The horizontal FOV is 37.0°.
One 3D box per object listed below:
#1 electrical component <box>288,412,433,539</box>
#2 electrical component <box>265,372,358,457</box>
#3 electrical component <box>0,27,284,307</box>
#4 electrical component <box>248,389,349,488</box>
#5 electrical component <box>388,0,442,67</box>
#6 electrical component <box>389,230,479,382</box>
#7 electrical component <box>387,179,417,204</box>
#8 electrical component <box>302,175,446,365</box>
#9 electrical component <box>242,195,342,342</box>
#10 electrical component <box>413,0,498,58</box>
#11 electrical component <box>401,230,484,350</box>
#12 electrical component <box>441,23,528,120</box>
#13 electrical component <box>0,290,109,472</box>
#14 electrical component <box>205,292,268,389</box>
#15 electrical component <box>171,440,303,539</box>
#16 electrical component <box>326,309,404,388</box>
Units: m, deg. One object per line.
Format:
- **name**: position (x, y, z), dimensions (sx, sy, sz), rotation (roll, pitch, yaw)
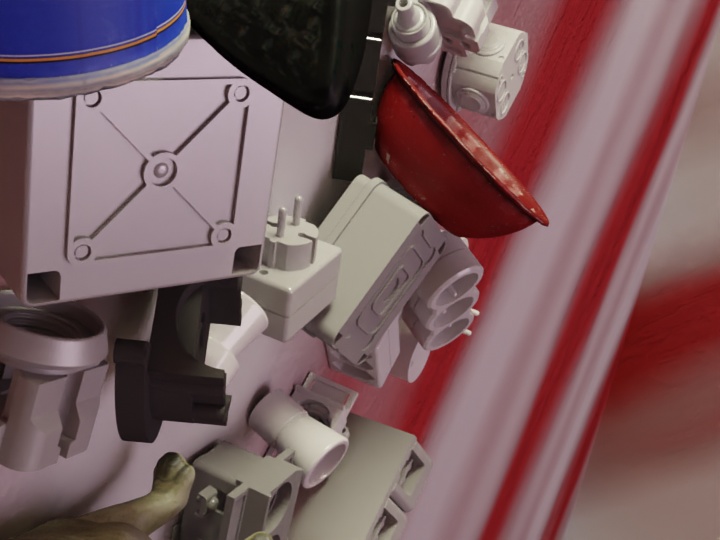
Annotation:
- **electrical component**: position (-0.015, 0.196, 0.861), dimensions (0.150, 0.089, 0.061), rotation (-62, 147, -20)
- **electrical component**: position (-0.036, 0.125, 0.823), dimensions (0.081, 0.042, 0.063), rotation (-61, 162, -21)
- **electrical component**: position (-0.091, -0.049, 0.429), dimensions (0.109, 0.056, 0.108), rotation (-9, 121, -35)
- **electrical component**: position (-0.046, 0.114, 0.750), dimensions (0.044, 0.065, 0.044), rotation (-41, 156, -23)
- **electrical component**: position (0.036, -0.166, 0.734), dimensions (0.035, 0.035, 0.061), rotation (-66, 160, -11)
- **electrical component**: position (0.069, 0.036, 0.960), dimensions (0.138, 0.074, 0.052), rotation (-68, 160, -4)
- **electrical component**: position (0.039, -0.048, 0.847), dimensions (0.043, 0.043, 0.062), rotation (-69, 162, -2)
- **electrical component**: position (0.000, 0.000, 0.741), dimensions (0.113, 0.057, 0.078), rotation (-54, 158, -5)
- **electrical component**: position (-0.046, -0.008, 0.659), dimensions (0.066, 0.047, 0.076), rotation (-41, 146, -53)
- **electrical component**: position (0.071, -0.196, 0.767), dimensions (0.057, 0.058, 0.078), rotation (-64, 159, -8)
- **electrical component**: position (0.055, 0.006, 0.870), dimensions (0.052, 0.073, 0.138), rotation (-30, 158, -13)
- **electrical component**: position (0.102, -0.166, 0.885), dimensions (0.080, 0.051, 0.080), rotation (-52, 154, -39)
- **electrical component**: position (-0.140, 0.044, 0.454), dimensions (0.078, 0.058, 0.057), rotation (-14, 125, -66)
- **electrical component**: position (-0.085, 0.041, 0.610), dimensions (0.055, 0.045, 0.045), rotation (-58, 157, -27)
- **electrical component**: position (-0.087, 0.180, 0.712), dimensions (0.079, 0.063, 0.121), rotation (-28, 135, -62)
- **electrical component**: position (0.010, 0.041, 0.856), dimensions (0.065, 0.047, 0.076), rotation (84, 30, -56)
